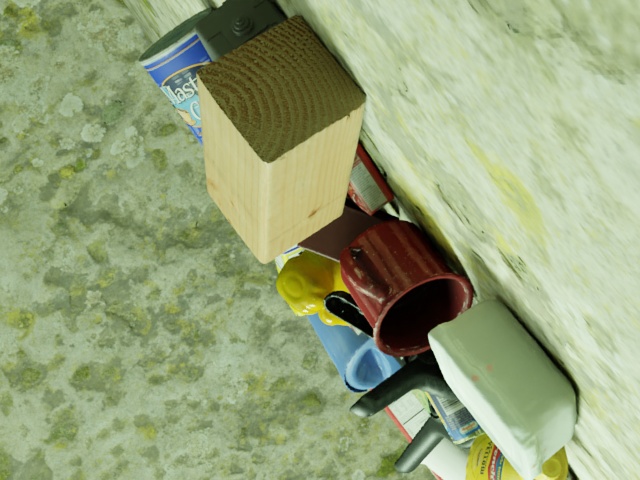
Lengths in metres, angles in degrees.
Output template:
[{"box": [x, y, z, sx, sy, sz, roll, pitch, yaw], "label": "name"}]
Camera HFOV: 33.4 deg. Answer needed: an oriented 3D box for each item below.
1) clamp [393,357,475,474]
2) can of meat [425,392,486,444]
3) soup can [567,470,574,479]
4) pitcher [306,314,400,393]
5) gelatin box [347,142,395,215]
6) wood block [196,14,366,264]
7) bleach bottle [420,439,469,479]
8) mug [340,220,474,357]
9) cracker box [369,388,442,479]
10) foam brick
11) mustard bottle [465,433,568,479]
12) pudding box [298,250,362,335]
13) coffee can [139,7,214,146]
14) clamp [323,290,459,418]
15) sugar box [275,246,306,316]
[{"box": [0.134, 0.171, 1.176, 0.210, 0.036, 0.164, -23, 76, 56], "label": "clamp"}, {"box": [0.132, 0.149, 1.050, 0.084, 0.057, 0.102, 61, -177, 3], "label": "can of meat"}, {"box": [0.241, 0.275, 1.103, 0.102, 0.068, 0.068, 56, 176, -23], "label": "soup can"}, {"box": [0.037, 0.060, 1.367, 0.144, 0.149, 0.243, 33, -163, -52], "label": "pitcher"}, {"box": [0.022, -0.068, 0.945, 0.073, 0.030, 0.089, 55, 176, -25], "label": "gelatin box"}, {"box": [-0.033, -0.070, 0.839, 0.090, 0.090, 0.206, 53, 165, 15], "label": "wood block"}, {"box": [0.226, 0.298, 1.236, 0.102, 0.068, 0.251, 2, -152, -44], "label": "bleach bottle"}, {"box": [0.060, 0.035, 0.889, 0.117, 0.093, 0.081, 17, -151, -42], "label": "mug"}, {"box": [0.166, 0.246, 1.505, 0.214, 0.072, 0.164, 52, -165, 12], "label": "cracker box"}, {"box": [0.027, -0.007, 0.970, 0.078, 0.053, 0.051, 22, -169, 8], "label": "foam brick"}, {"box": [0.185, 0.209, 0.985, 0.058, 0.096, 0.192, 19, 168, -2], "label": "mustard bottle"}, {"box": [0.044, 0.035, 1.177, 0.113, 0.090, 0.039, 56, 175, -25], "label": "pudding box"}, {"box": [-0.124, -0.177, 1.217, 0.140, 0.103, 0.103, 55, 177, -20], "label": "coffee can"}, {"box": [0.081, 0.094, 0.944, 0.039, 0.171, 0.120, -45, 54, 45], "label": "clamp"}, {"box": [-0.008, 0.001, 1.212, 0.048, 0.093, 0.176, 50, 160, 43], "label": "sugar box"}]
